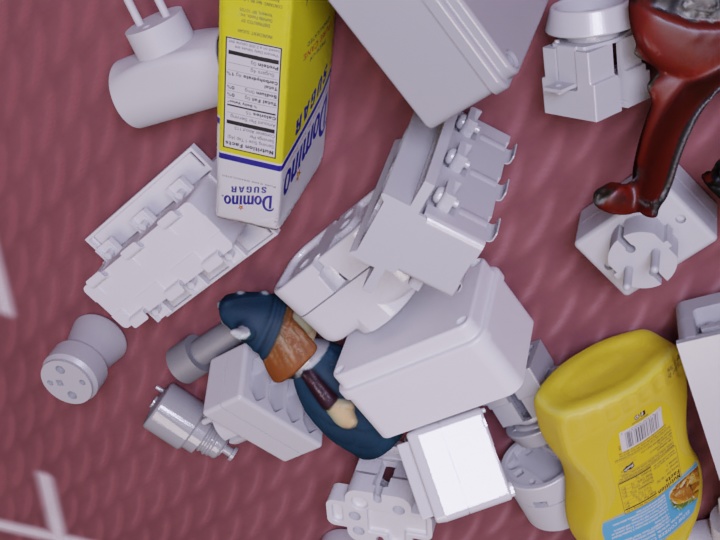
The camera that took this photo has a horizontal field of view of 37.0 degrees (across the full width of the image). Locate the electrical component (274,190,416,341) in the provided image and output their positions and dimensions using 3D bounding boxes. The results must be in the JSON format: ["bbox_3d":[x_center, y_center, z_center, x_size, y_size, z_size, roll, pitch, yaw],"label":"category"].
[{"bbox_3d":[0.000,0.000,0.685,0.059,0.053,0.095,43,126,-14],"label":"electrical component"}]

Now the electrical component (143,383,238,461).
[{"bbox_3d":[-0.129,0.119,0.821,0.078,0.040,0.040,35,127,-8],"label":"electrical component"}]

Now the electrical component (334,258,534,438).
[{"bbox_3d":[0.047,0.050,0.690,0.113,0.078,0.057,-25,116,31],"label":"electrical component"}]

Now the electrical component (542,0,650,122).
[{"bbox_3d":[0.123,-0.113,0.565,0.048,0.066,0.055,22,130,49],"label":"electrical component"}]

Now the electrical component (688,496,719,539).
[{"bbox_3d":[0.260,0.184,0.737,0.077,0.043,0.079,-3,122,21],"label":"electrical component"}]

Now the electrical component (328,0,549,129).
[{"bbox_3d":[0.036,-0.145,0.537,0.056,0.108,0.108,-28,112,35],"label":"electrical component"}]

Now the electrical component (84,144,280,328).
[{"bbox_3d":[-0.124,-0.016,0.709,0.121,0.063,0.078,-34,109,34],"label":"electrical component"}]

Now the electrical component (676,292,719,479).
[{"bbox_3d":[0.266,0.097,0.644,0.105,0.060,0.186,-16,110,20],"label":"electrical component"}]

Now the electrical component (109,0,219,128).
[{"bbox_3d":[-0.113,-0.130,0.637,0.077,0.044,0.079,-11,120,25],"label":"electrical component"}]

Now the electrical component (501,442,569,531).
[{"bbox_3d":[0.132,0.147,0.747,0.055,0.055,0.047,-13,122,25],"label":"electrical component"}]

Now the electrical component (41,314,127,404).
[{"bbox_3d":[-0.205,0.066,0.799,0.045,0.055,0.045,9,126,12],"label":"electrical component"}]

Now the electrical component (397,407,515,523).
[{"bbox_3d":[0.061,0.134,0.728,0.061,0.096,0.061,-19,79,-2],"label":"electrical component"}]

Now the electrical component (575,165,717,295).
[{"bbox_3d":[0.161,-0.016,0.607,0.047,0.076,0.066,43,126,-13],"label":"electrical component"}]

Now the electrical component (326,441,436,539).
[{"bbox_3d":[0.021,0.163,0.792,0.078,0.057,0.058,6,126,14],"label":"electrical component"}]

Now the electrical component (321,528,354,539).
[{"bbox_3d":[-0.014,0.242,0.866,0.055,0.047,0.055,9,126,12],"label":"electrical component"}]

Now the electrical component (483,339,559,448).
[{"bbox_3d":[0.111,0.084,0.715,0.066,0.048,0.055,-24,106,30],"label":"electrical component"}]

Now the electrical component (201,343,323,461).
[{"bbox_3d":[-0.081,0.102,0.773,0.076,0.047,0.083,-27,132,32],"label":"electrical component"}]

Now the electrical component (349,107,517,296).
[{"bbox_3d":[0.044,-0.044,0.597,0.063,0.121,0.078,26,128,-4],"label":"electrical component"}]
